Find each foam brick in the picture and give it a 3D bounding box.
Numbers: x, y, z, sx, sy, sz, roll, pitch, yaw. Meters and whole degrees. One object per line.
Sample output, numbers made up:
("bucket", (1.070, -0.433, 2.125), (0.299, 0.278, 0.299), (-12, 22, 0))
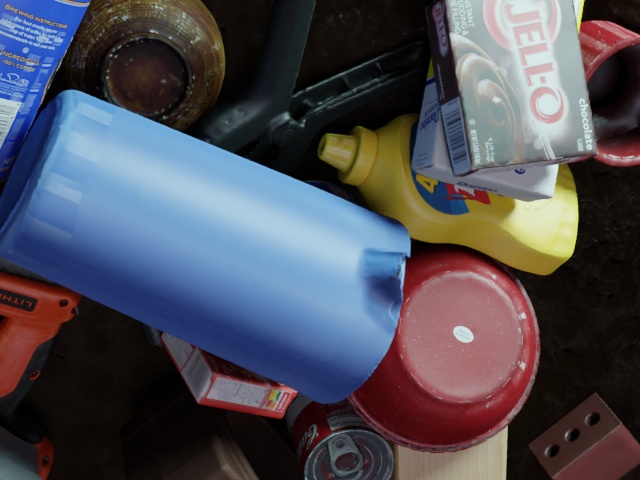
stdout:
("foam brick", (0.229, 0.182, 0.917), (0.078, 0.053, 0.051), (-40, 116, 5))

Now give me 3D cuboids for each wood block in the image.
("wood block", (0.094, 0.190, 0.869), (0.090, 0.090, 0.206), (-8, 116, -10))

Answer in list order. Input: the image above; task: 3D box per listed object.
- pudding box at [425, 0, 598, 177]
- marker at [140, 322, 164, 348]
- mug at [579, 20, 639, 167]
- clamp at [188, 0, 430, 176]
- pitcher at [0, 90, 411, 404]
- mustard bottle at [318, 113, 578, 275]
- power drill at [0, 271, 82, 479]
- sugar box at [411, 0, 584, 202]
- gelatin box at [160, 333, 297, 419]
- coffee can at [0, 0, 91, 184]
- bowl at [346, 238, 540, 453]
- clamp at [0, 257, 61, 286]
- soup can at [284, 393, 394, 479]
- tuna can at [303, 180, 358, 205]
("pudding box", (0.120, -0.100, 0.672), (0.090, 0.039, 0.113), (-8, 90, -16))
("marker", (-0.137, 0.028, 0.782), (0.020, 0.020, 0.121), (-19, 117, -4))
("mug", (0.217, -0.105, 0.766), (0.117, 0.081, 0.093), (22, 107, -21))
("clamp", (-0.032, -0.089, 0.714), (0.210, 0.036, 0.164), (-41, 149, 13))
("pitcher", (-0.078, 0.007, 0.678), (0.242, 0.145, 0.149), (25, 108, -23))
("mustard bottle", (0.089, -0.041, 0.761), (0.191, 0.096, 0.058), (15, 147, -17))
("power drill", (-0.262, 0.090, 0.762), (0.184, 0.057, 0.188), (16, 112, -23))
("sugar box", (0.123, -0.121, 0.720), (0.093, 0.048, 0.176), (13, 86, -17))
("gelatin box", (-0.068, 0.089, 0.778), (0.073, 0.089, 0.030), (18, 108, -35))
("coffee can", (-0.211, -0.119, 0.651), (0.102, 0.103, 0.140), (24, 107, -22))
("bowl", (0.091, 0.071, 0.760), (0.162, 0.055, 0.162), (2, 80, -12))
("clamp", (-0.241, -0.002, 0.669), (0.120, 0.039, 0.171), (-31, 123, -7))
("soup can", (0.011, 0.147, 0.823), (0.068, 0.102, 0.068), (-5, 115, -11))
("tuna can", (-0.005, 0.001, 0.791), (0.086, 0.034, 0.086), (-5, 115, -11))
